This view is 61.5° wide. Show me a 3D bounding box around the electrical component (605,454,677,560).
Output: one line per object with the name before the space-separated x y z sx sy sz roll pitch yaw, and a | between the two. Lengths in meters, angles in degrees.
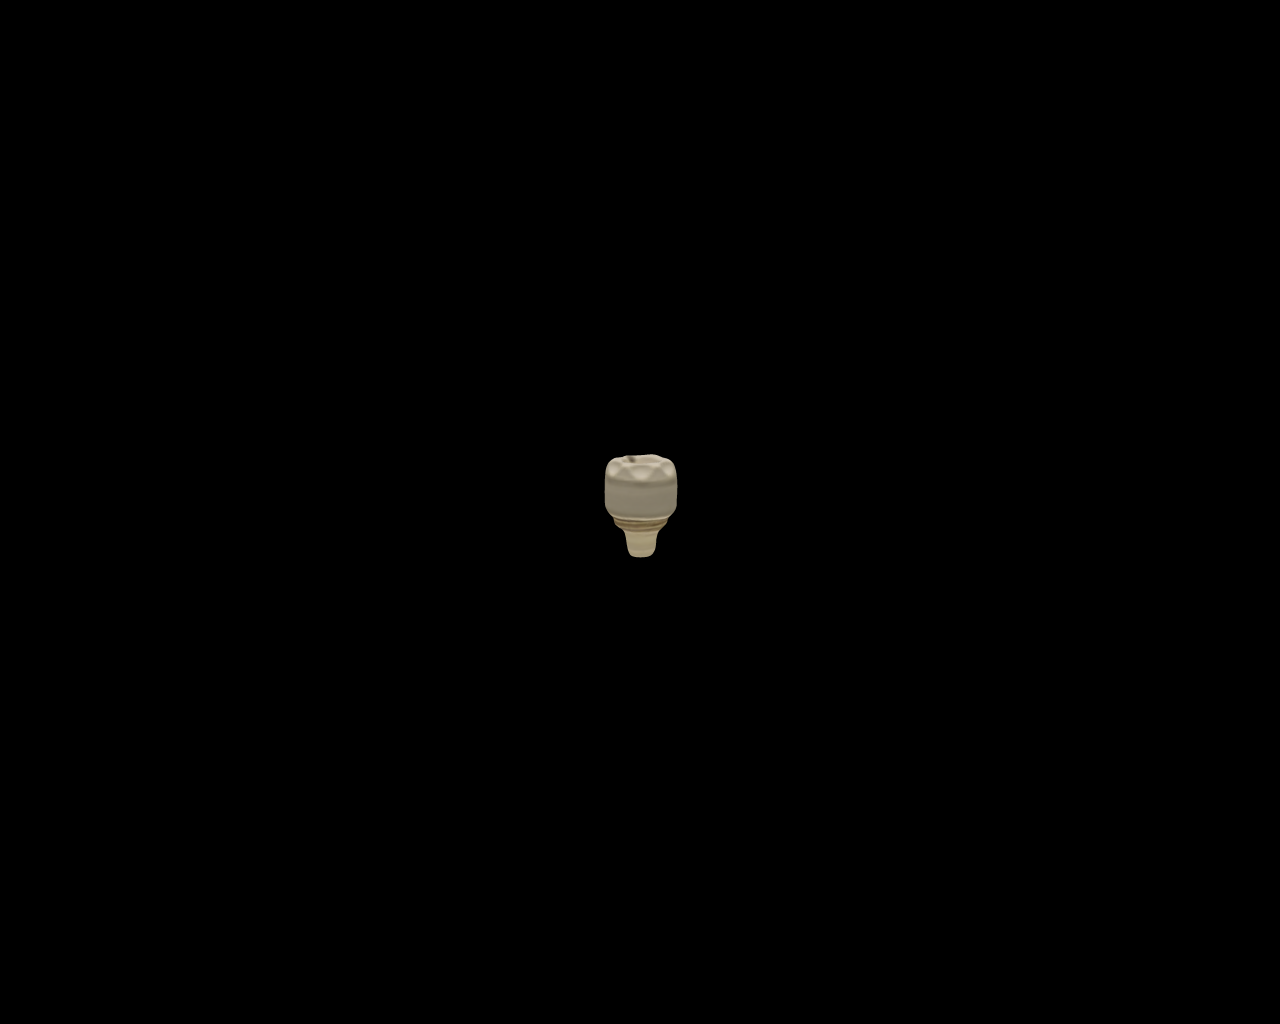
electrical component | 0.001 -0.003 0.650 0.043 0.062 0.043 0 14 0
